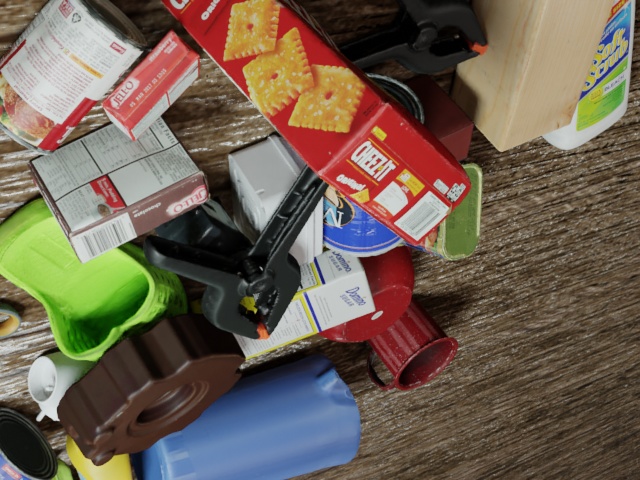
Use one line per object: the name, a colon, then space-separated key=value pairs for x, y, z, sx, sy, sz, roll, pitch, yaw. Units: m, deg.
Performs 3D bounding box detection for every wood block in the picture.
wood block: x=0.195 y=-0.194 z=0.974 sx=0.090 sy=0.090 sz=0.206 roll=-23 pitch=146 yaw=-22

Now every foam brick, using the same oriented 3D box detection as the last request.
foam brick: x=0.099 y=-0.107 z=1.003 sx=0.051 sy=0.078 sz=0.053 roll=-26 pitch=149 yaw=-19

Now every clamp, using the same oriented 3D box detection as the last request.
clamp: x=-0.053 y=0.020 z=0.916 sx=0.164 sy=0.036 sz=0.210 roll=-29 pitch=149 yaw=-9
clamp: x=0.082 y=-0.190 z=0.914 sx=0.171 sy=0.039 sz=0.120 roll=-8 pitch=143 yaw=-35

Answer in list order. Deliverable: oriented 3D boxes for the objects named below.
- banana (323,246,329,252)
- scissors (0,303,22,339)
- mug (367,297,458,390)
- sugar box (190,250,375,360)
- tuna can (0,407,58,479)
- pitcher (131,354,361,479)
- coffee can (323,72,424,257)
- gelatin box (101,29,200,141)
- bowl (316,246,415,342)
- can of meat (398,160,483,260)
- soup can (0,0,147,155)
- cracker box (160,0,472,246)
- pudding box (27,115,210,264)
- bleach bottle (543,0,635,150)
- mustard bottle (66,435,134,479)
banana: x=0.055 y=-0.017 z=1.122 sx=0.197 sy=0.037 sz=0.070 roll=-23 pitch=168 yaw=-19
scissors: x=-0.345 y=0.091 z=0.876 sx=0.201 sy=0.016 sz=0.096 roll=-8 pitch=138 yaw=-39
mug: x=0.102 y=0.133 z=1.315 sx=0.093 sy=0.081 sz=0.117 roll=11 pitch=124 yaw=-51
sugar box: x=-0.036 y=0.068 z=1.095 sx=0.176 sy=0.048 sz=0.093 roll=-22 pitch=149 yaw=-3
tuna can: x=-0.291 y=0.202 z=1.010 sx=0.034 sy=0.086 sz=0.086 roll=-41 pitch=149 yaw=9
pitcher: x=-0.088 y=0.226 z=1.211 sx=0.242 sy=0.145 sz=0.149 roll=-11 pitch=100 yaw=-30
coffee can: x=0.039 y=-0.066 z=0.971 sx=0.102 sy=0.103 sz=0.140 roll=-26 pitch=147 yaw=-19
gelatin box: x=-0.122 y=-0.110 z=0.773 sx=0.073 sy=0.030 sz=0.089 roll=-47 pitch=-175 yaw=-4
bowl: x=0.050 y=0.065 z=1.202 sx=0.162 sy=0.055 sz=0.162 roll=-25 pitch=147 yaw=-18
can of meat: x=0.115 y=-0.036 z=1.067 sx=0.057 sy=0.084 sz=0.102 roll=-11 pitch=109 yaw=-35
soup can: x=-0.175 y=-0.117 z=0.724 sx=0.102 sy=0.068 sz=0.068 roll=-45 pitch=148 yaw=11
cracker box: x=0.000 y=-0.108 z=0.771 sx=0.072 sy=0.214 sz=0.164 roll=-45 pitch=148 yaw=9
pudding box: x=-0.154 y=-0.046 z=0.818 sx=0.113 sy=0.090 sz=0.039 roll=-27 pitch=145 yaw=-15
bleach bottle: x=0.263 y=-0.204 z=1.058 sx=0.102 sy=0.068 sz=0.251 roll=-32 pitch=146 yaw=-11
mustard bottle: x=-0.226 y=0.238 z=1.112 sx=0.058 sy=0.096 sz=0.192 roll=-25 pitch=146 yaw=-19
